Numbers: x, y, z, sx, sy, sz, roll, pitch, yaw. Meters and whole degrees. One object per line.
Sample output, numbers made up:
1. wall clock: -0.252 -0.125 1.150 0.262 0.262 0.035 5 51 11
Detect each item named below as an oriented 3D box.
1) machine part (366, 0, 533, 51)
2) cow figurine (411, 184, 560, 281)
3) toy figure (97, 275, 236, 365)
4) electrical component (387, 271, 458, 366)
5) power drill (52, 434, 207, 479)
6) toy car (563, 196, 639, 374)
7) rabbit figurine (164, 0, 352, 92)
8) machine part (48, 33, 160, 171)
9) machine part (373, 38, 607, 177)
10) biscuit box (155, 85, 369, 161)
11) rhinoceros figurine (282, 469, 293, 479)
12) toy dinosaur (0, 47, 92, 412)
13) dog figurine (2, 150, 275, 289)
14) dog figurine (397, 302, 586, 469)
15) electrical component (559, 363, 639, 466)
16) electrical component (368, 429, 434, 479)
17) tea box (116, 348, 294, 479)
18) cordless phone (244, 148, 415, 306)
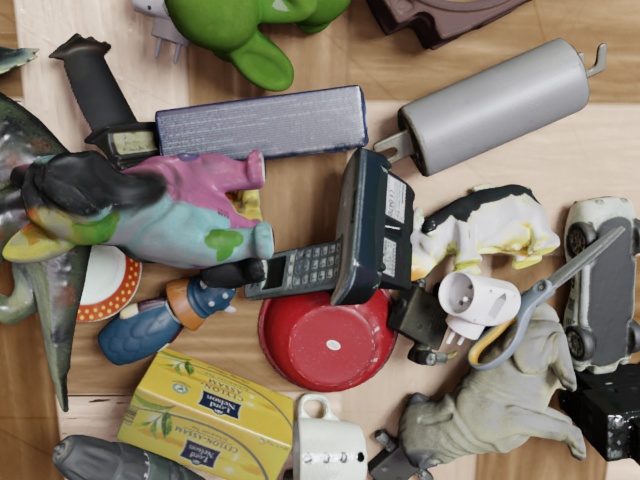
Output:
1. machine part: 0.124 -0.297 0.490 0.201 0.087 0.201 -26 101 4
2. cow figurine: 0.148 -0.011 0.559 0.167 0.068 0.098 -9 68 -1
3. toy figure: -0.162 0.078 0.577 0.154 0.064 0.058 -30 64 0
4. electrical component: 0.121 0.084 0.581 0.078 0.045 0.102 38 73 -25
5. power drill: -0.239 0.295 0.582 0.207 0.086 0.231 -41 130 10
6. toy car: 0.309 0.052 0.590 0.073 0.056 0.201 -7 104 -7
7. rabbit figurine: -0.061 -0.216 0.471 0.170 0.159 0.121 -35 66 -26
8. machine part: -0.205 -0.131 0.527 0.039 0.084 0.138 -26 94 36
9. machine part: 0.168 -0.129 0.533 0.243 0.079 0.079 -23 102 2
10. biscuit box: -0.054 -0.110 0.538 0.203 0.059 0.062 -7 102 0
11. rhinoceros figurine: -0.029 0.340 0.632 0.190 0.073 0.112 -17 101 2
12. toy dinosaur: -0.292 -0.048 0.505 0.192 0.131 0.404 -35 103 0
13. dog figurine: -0.156 -0.018 0.483 0.219 0.191 0.108 -1 72 -11
14. dog figurine: 0.175 0.161 0.596 0.191 0.121 0.172 -6 69 17
15. electrical component: 0.342 0.185 0.579 0.115 0.134 0.058 -10 103 -2
16. electrical component: 0.090 0.271 0.647 0.063 0.021 0.094 -43 101 8
17. tea box: -0.118 0.192 0.584 0.169 0.098 0.068 24 101 -9
18. cordless phone: -0.001 -0.003 0.552 0.088 0.184 0.146 28 60 -44
